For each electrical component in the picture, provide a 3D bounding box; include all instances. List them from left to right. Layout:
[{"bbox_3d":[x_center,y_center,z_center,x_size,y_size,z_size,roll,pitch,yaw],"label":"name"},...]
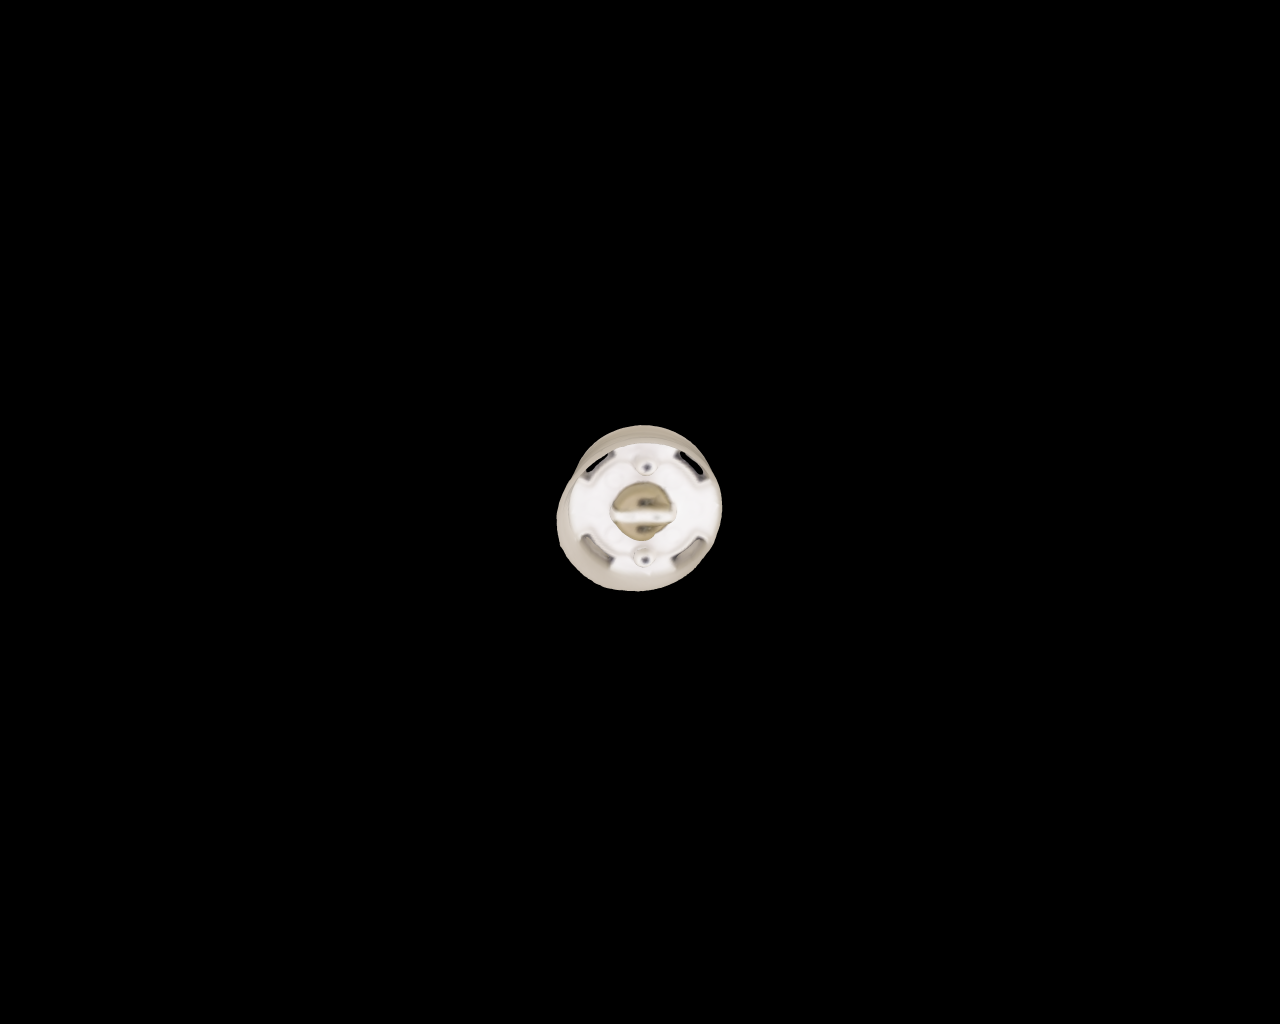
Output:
[{"bbox_3d":[0.001,-0.003,0.650,0.099,0.099,0.064,0,23,0],"label":"electrical component"}]
